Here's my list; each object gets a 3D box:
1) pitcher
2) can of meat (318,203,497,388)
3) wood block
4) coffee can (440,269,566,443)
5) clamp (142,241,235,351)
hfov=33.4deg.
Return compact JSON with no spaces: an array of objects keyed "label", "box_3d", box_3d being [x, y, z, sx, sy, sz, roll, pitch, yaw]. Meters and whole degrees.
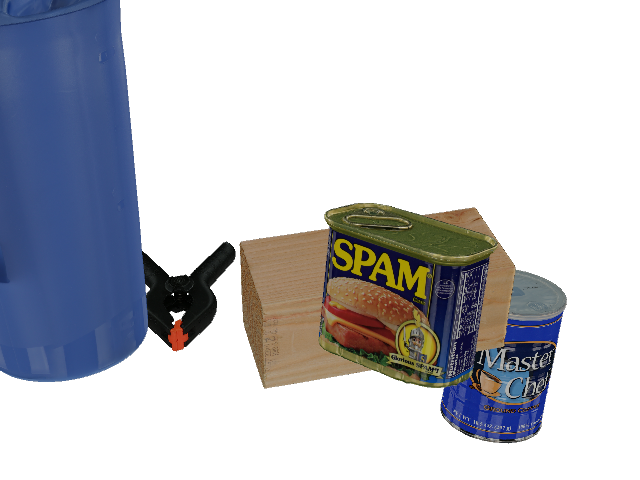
[{"label":"pitcher","box_3d":[-0.182,-0.033,0.659,0.149,0.243,0.145,-10,26,-13]},{"label":"can of meat","box_3d":[0.048,0.032,0.632,0.102,0.084,0.057,19,22,36]},{"label":"wood block","box_3d":[0.043,0.046,0.882,0.206,0.090,0.091,-8,36,-12]},{"label":"coffee can","box_3d":[0.177,0.111,1.045,0.103,0.140,0.103,5,23,-2]},{"label":"clamp","box_3d":[-0.142,0.053,1.153,0.120,0.039,0.171,-13,38,-7]}]
